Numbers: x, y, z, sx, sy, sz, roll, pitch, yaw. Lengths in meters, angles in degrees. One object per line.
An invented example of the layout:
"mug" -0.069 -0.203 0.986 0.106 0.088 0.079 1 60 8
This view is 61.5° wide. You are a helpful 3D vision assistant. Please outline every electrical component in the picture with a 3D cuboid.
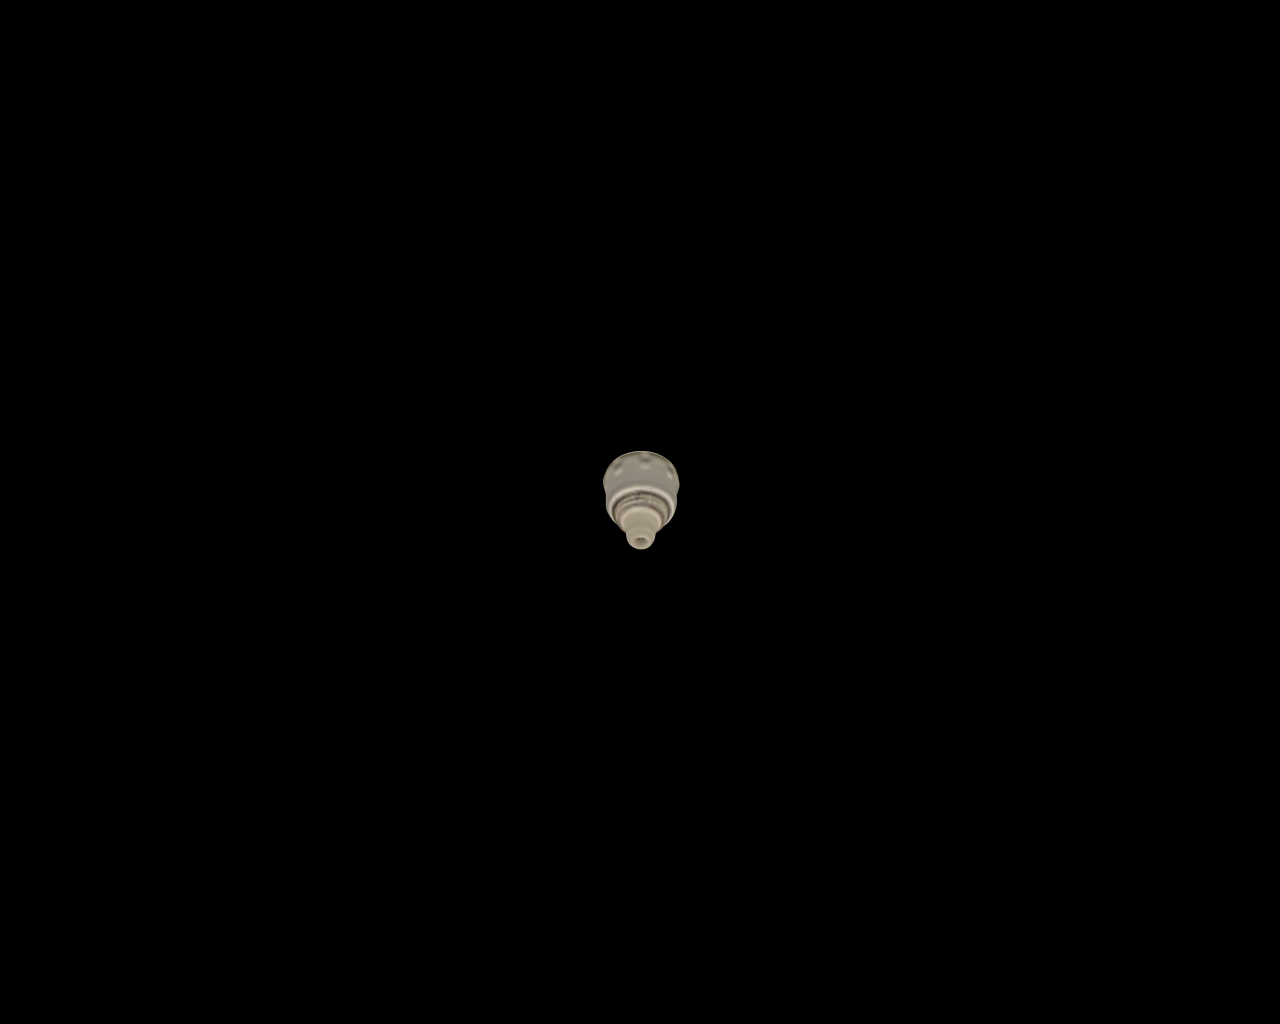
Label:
"electrical component" 0.001 -0.003 0.650 0.048 0.048 0.062 0 44 0
